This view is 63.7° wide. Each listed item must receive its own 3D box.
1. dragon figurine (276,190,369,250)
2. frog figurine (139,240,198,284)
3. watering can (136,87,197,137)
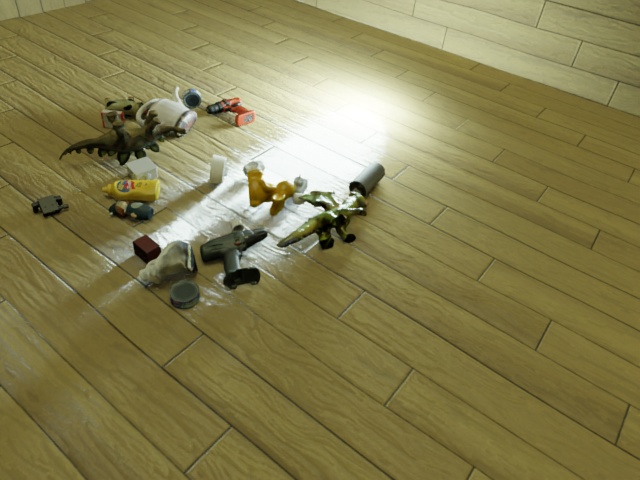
[{"bbox_3d":[0.005,-0.090,1.790,0.412,0.119,0.247,-12,37,-22],"label":"dragon figurine"},{"bbox_3d":[-0.460,0.066,1.542,0.159,0.122,0.138,-8,9,-3],"label":"frog figurine"},{"bbox_3d":[-0.630,-0.556,2.215,0.225,0.101,0.355,25,44,5],"label":"watering can"}]
